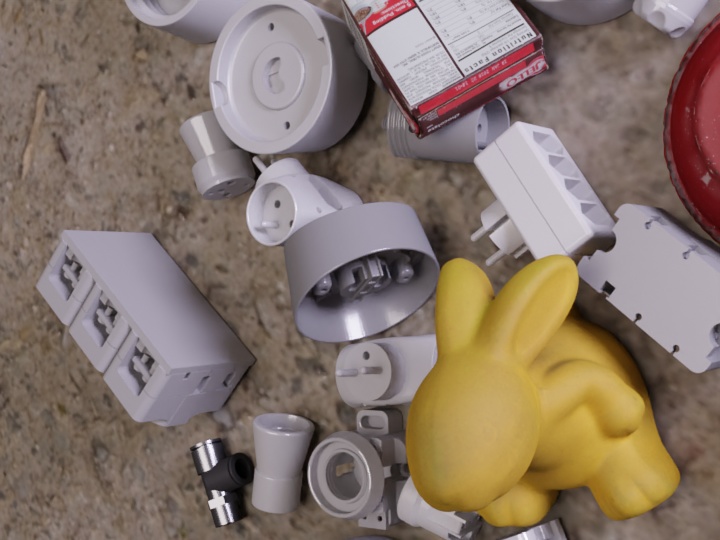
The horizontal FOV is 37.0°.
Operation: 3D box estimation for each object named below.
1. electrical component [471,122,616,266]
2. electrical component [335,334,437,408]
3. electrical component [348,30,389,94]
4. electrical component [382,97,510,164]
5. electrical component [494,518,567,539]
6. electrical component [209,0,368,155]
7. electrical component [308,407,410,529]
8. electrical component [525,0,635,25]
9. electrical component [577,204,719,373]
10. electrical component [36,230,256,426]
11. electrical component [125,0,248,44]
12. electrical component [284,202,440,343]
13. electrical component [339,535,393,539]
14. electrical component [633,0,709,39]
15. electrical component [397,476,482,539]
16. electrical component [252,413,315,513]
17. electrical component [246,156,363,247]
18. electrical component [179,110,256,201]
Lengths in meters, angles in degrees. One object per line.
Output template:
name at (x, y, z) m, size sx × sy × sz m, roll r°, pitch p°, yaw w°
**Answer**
electrical component at (0.099, -0.032, 0.650) m, size 0.076 × 0.047 × 0.083 m, roll -40°, pitch 68°, yaw 29°
electrical component at (0.016, 0.065, 0.690) m, size 0.077 × 0.079 × 0.043 m, roll -10°, pitch 80°, yaw 35°
electrical component at (0.018, -0.146, 0.713) m, size 0.040 × 0.040 × 0.046 m, roll -52°, pitch 57°, yaw 24°
electrical component at (0.050, -0.091, 0.687) m, size 0.081 × 0.043 × 0.043 m, roll 10°, pitch 96°, yaw 35°
electrical component at (0.086, 0.195, 0.659) m, size 0.089 × 0.050 × 0.055 m, roll -29°, pitch 73°, yaw 33°
electrical component at (-0.044, -0.132, 0.744) m, size 0.108 × 0.060 × 0.108 m, roll 0°, pitch 91°, yaw 36°
electrical component at (0.003, 0.134, 0.714) m, size 0.058 × 0.057 × 0.078 m, roll -2°, pitch 89°, yaw 36°
electrical component at (0.123, -0.201, 0.623) m, size 0.108 × 0.060 × 0.108 m, roll 0°, pitch 90°, yaw 36°
electrical component at (0.175, 0.009, 0.590) m, size 0.089 × 0.056 × 0.050 m, roll 44°, pitch 114°, yaw 27°
electrical component at (-0.165, 0.042, 0.814) m, size 0.150 × 0.089 × 0.061 m, roll 47°, pitch 115°, yaw 26°
electrical component at (-0.135, -0.229, 0.808) m, size 0.108 × 0.060 × 0.108 m, roll 0°, pitch 90°, yaw 35°
electrical component at (0.000, 0.000, 0.693) m, size 0.099 × 0.099 × 0.064 m, roll -28°, pitch 68°, yaw 32°
electrical component at (-0.002, 0.225, 0.713) m, size 0.099 × 0.064 × 0.099 m, roll 0°, pitch 90°, yaw 36°
electrical component at (0.182, -0.162, 0.598) m, size 0.035 × 0.035 × 0.061 m, roll 44°, pitch 112°, yaw 27°
electrical component at (0.053, 0.152, 0.690) m, size 0.046 × 0.040 × 0.040 m, roll 23°, pitch 104°, yaw 28°
electrical component at (-0.058, 0.140, 0.768) m, size 0.044 × 0.044 × 0.065 m, roll 14°, pitch 103°, yaw 35°
electrical component at (-0.046, -0.050, 0.735) m, size 0.043 × 0.077 × 0.079 m, roll -50°, pitch 63°, yaw 25°
electrical component at (-0.105, -0.085, 0.798) m, size 0.045 × 0.045 × 0.055 m, roll -27°, pitch 75°, yaw 33°
